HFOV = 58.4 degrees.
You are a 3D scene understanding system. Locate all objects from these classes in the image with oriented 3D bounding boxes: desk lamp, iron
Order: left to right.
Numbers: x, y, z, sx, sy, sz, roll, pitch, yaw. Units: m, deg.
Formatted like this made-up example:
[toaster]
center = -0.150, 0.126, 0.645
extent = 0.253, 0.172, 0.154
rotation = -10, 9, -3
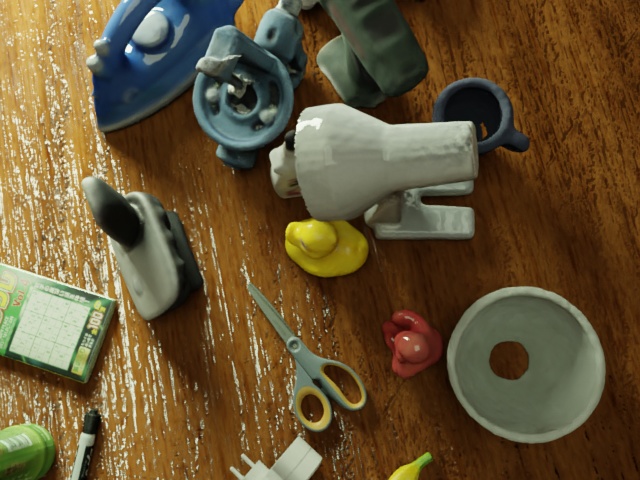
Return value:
[iron]
center = -0.215, -0.256, 0.713
extent = 0.118, 0.141, 0.258
rotation = 37, 84, 9
[desk lamp]
center = 0.083, -0.071, 0.624
extent = 0.203, 0.213, 0.118
rotation = 0, 80, 4

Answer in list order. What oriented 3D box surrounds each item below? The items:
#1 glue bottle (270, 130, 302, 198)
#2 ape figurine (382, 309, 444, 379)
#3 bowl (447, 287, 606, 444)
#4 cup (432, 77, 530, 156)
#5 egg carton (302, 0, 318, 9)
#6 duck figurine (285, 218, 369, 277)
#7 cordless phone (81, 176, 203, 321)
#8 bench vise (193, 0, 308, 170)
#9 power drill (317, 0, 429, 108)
[glue bottle]
center = -0.025, -0.089, 0.654
extent = 0.078, 0.173, 0.037
rotation = -17, 79, 1
[ape figurine]
center = 0.105, 0.120, 0.650
extent = 0.076, 0.092, 0.078
rotation = 18, 81, 7
[bowl]
center = 0.224, 0.138, 0.648
extent = 0.167, 0.075, 0.167
rotation = -1, 80, 4
[cup]
center = 0.189, -0.128, 0.688
extent = 0.117, 0.095, 0.092
rotation = 29, 83, 8
[egg carton]
center = -0.008, -0.383, 0.759
extent = 0.107, 0.069, 0.150
rotation = 37, 84, 9
[duck figurine]
center = 0.006, 0.002, 0.680
extent = 0.104, 0.086, 0.077
rotation = 13, 81, 6
[cordless phone]
center = -0.211, 0.010, 0.642
extent = 0.094, 0.185, 0.147
rotation = -27, 79, -1
[bench vise]
center = -0.087, -0.204, 0.655
extent = 0.121, 0.220, 0.207
rotation = 5, 80, 5
[power drill]
center = 0.036, -0.248, 0.661
extent = 0.075, 0.208, 0.229
rotation = -34, 79, -3
